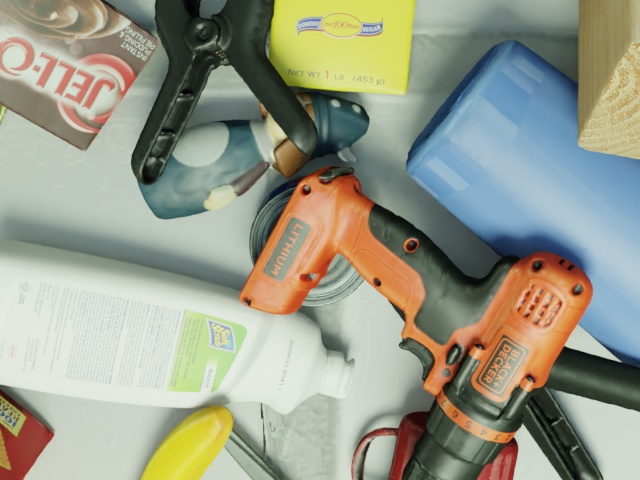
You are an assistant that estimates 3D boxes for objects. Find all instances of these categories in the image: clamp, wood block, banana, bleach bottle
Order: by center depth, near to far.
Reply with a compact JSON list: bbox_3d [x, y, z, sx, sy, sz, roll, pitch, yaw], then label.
[{"bbox_3d":[0.203,-0.152,0.610,0.091,0.090,0.206,9,58,-1],"label":"wood block"},{"bbox_3d":[-0.055,-0.118,0.661,0.120,0.039,0.171,1,81,13],"label":"clamp"},{"bbox_3d":[0.133,0.091,0.708,0.210,0.165,0.036,32,55,16],"label":"clamp"},{"bbox_3d":[-0.103,0.074,0.722,0.250,0.068,0.103,13,104,-5],"label":"bleach bottle"},{"bbox_3d":[-0.104,0.189,0.736,0.037,0.070,0.198,4,111,-42],"label":"banana"}]

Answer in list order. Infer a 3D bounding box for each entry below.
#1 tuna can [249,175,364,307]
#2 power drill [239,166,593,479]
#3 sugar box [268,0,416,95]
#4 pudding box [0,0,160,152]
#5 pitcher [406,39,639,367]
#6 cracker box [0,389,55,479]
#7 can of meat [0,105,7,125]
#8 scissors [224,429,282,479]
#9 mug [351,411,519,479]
[{"bbox_3d":[-0.005,0.001,0.720,0.086,0.033,0.086,1,102,3],"label":"tuna can"},{"bbox_3d":[0.046,0.055,0.654,0.188,0.057,0.184,32,107,13],"label":"power drill"},{"bbox_3d":[0.019,-0.185,0.685,0.093,0.048,0.176,5,101,1],"label":"sugar box"},{"bbox_3d":[-0.173,-0.122,0.678,0.113,0.039,0.090,31,99,-33],"label":"pudding box"},{"bbox_3d":[0.184,-0.021,0.670,0.243,0.145,0.149,38,70,-3],"label":"pitcher"},{"bbox_3d":[-0.269,0.126,0.653,0.164,0.213,0.072,41,98,-6],"label":"cracker box"},{"bbox_3d":[-0.270,-0.071,0.701,0.084,0.057,0.102,31,97,-2],"label":"can of meat"},{"bbox_3d":[0.003,0.188,0.754,0.096,0.016,0.202,-24,103,6],"label":"scissors"},{"bbox_3d":[0.077,0.163,0.726,0.117,0.093,0.081,12,95,25],"label":"mug"}]
